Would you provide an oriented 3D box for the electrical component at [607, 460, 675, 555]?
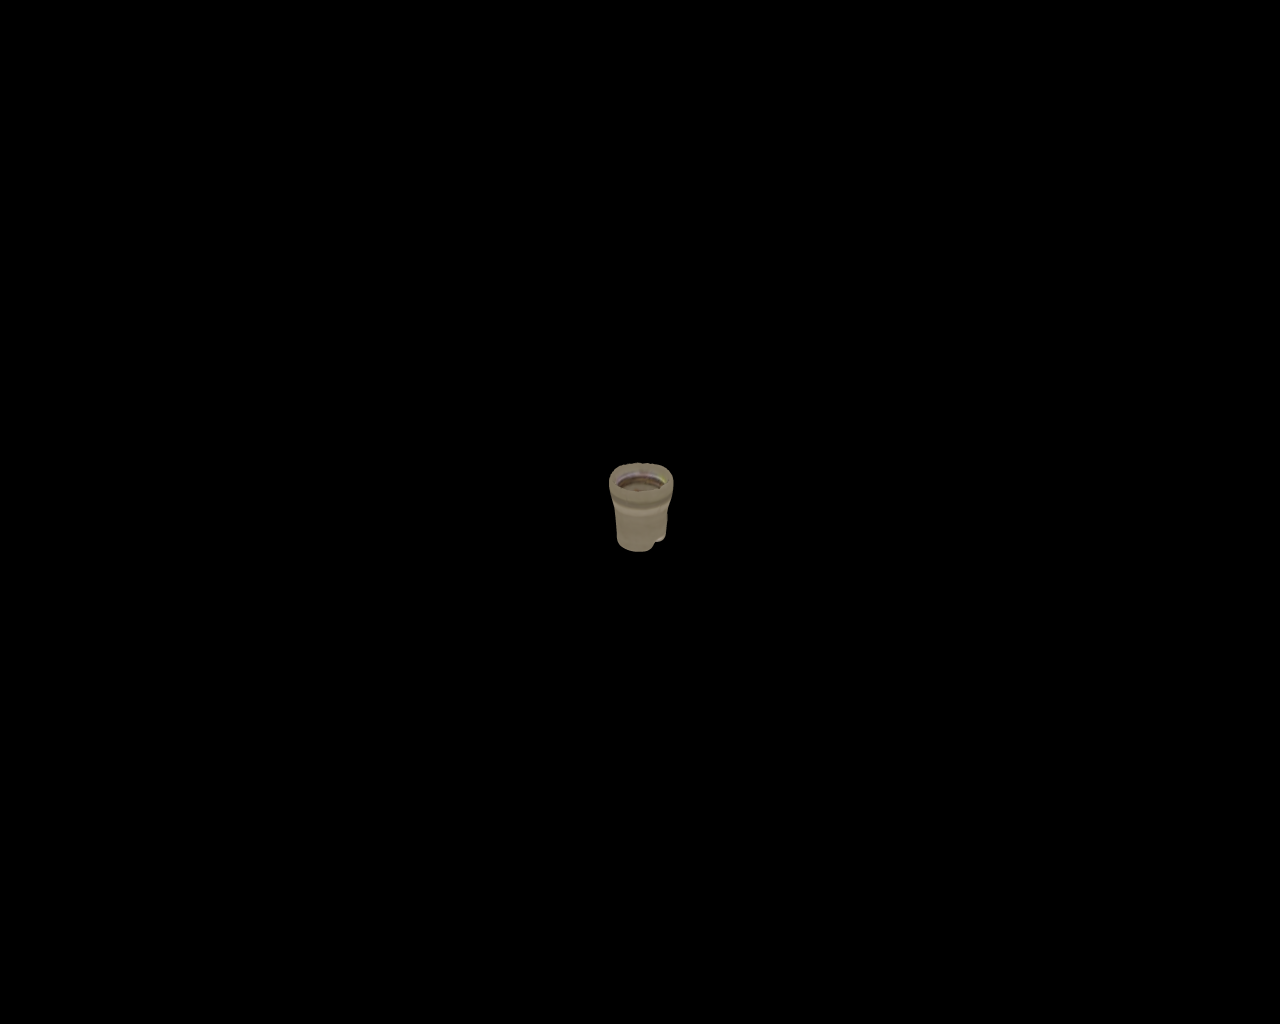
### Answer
[{"bbox_3d":[0.001,-0.003,0.650,0.040,0.046,0.040,0,31,0],"label":"electrical component"}]
